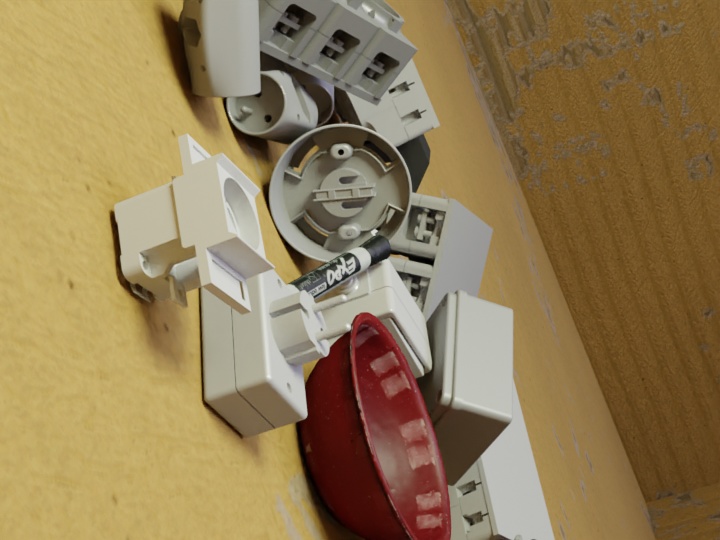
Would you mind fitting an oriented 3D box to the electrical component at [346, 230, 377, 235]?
[{"bbox_3d":[0.000,0.000,0.842,0.045,0.045,0.055,55,21,-47],"label":"electrical component"}]

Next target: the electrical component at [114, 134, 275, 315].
[{"bbox_3d":[-0.081,-0.018,0.515,0.042,0.064,0.081,48,26,-61],"label":"electrical component"}]

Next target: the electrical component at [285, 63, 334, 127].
[{"bbox_3d":[-0.051,-0.168,0.879,0.077,0.043,0.079,-92,158,-51],"label":"electrical component"}]

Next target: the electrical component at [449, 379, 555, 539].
[{"bbox_3d":[0.099,0.160,0.922,0.105,0.060,0.186,35,35,-45],"label":"electrical component"}]

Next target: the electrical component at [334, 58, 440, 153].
[{"bbox_3d":[0.009,-0.168,0.974,0.089,0.062,0.150,65,-4,-20],"label":"electrical component"}]

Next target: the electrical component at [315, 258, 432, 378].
[{"bbox_3d":[0.006,0.040,0.775,0.096,0.062,0.061,57,19,-44],"label":"electrical component"}]

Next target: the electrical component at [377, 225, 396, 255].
[{"bbox_3d":[0.025,-0.039,0.993,0.081,0.043,0.043,17,54,-73],"label":"electrical component"}]

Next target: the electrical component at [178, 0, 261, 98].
[{"bbox_3d":[-0.092,-0.154,0.683,0.079,0.043,0.077,-146,-128,-59],"label":"electrical component"}]

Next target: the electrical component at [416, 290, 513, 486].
[{"bbox_3d":[0.071,0.091,0.822,0.108,0.056,0.108,120,-17,-46],"label":"electrical component"}]

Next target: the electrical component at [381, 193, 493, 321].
[{"bbox_3d":[0.062,-0.003,0.955,0.186,0.060,0.105,19,84,-73],"label":"electrical component"}]

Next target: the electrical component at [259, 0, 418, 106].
[{"bbox_3d":[-0.036,-0.187,0.774,0.150,0.061,0.089,15,30,-53],"label":"electrical component"}]

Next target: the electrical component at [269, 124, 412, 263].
[{"bbox_3d":[-0.012,-0.057,0.773,0.064,0.099,0.099,-71,140,-78],"label":"electrical component"}]

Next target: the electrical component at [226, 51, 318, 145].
[{"bbox_3d":[-0.067,-0.130,0.764,0.077,0.043,0.079,-7,76,-76],"label":"electrical component"}]

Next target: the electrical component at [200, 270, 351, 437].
[{"bbox_3d":[-0.041,0.034,0.574,0.047,0.076,0.083,55,21,-49],"label":"electrical component"}]
